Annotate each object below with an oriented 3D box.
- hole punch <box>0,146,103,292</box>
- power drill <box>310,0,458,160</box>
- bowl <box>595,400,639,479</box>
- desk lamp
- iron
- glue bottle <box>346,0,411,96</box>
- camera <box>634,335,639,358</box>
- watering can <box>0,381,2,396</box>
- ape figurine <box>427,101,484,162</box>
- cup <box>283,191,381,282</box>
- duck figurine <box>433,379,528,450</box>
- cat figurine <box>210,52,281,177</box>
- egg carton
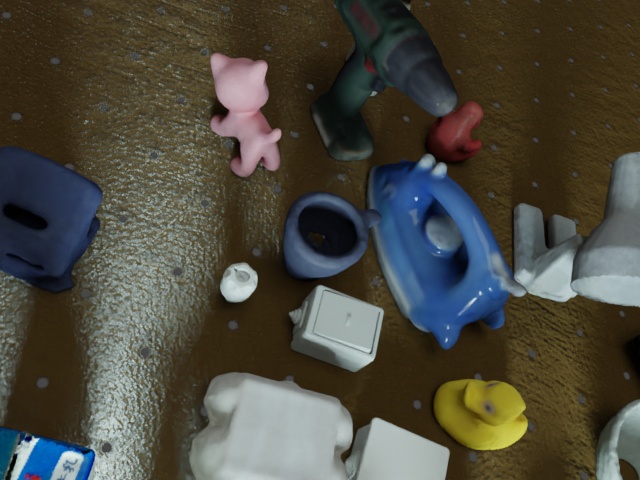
[{"bbox_3d":[-0.270,-0.018,0.541,0.109,0.091,0.101,25,57,-8],"label":"hole punch"},{"bbox_3d":[0.066,-0.193,0.701,0.076,0.208,0.229,-12,69,-27],"label":"power drill"},{"bbox_3d":[0.378,0.274,0.659,0.168,0.074,0.167,10,60,-17],"label":"bowl"},{"bbox_3d":[0.339,0.003,0.705,0.118,0.213,0.203,17,58,-13],"label":"desk lamp"},{"bbox_3d":[0.141,-0.013,0.676,0.119,0.141,0.258,-16,70,-28],"label":"iron"},{"bbox_3d":[0.088,-0.279,0.777,0.037,0.173,0.078,-6,66,-25],"label":"glue bottle"},{"bbox_3d":[0.490,0.170,0.745,0.143,0.100,0.136,-14,69,-28],"label":"camera"},{"bbox_3d":[-0.310,0.067,0.417,0.173,0.194,0.101,19,58,-12],"label":"watering can"},{"bbox_3d":[0.197,-0.158,0.806,0.076,0.092,0.077,-15,70,-28],"label":"ape figurine"},{"bbox_3d":[0.006,0.002,0.640,0.118,0.095,0.091,-19,72,-29],"label":"cup"},{"bbox_3d":[0.187,0.184,0.623,0.105,0.086,0.077,24,57,-8],"label":"duck figurine"},{"bbox_3d":[-0.084,-0.157,0.675,0.067,0.117,0.127,-23,74,-30],"label":"cat figurine"},{"bbox_3d":[-0.042,0.187,0.537,0.150,0.069,0.107,18,58,-13],"label":"egg carton"}]
